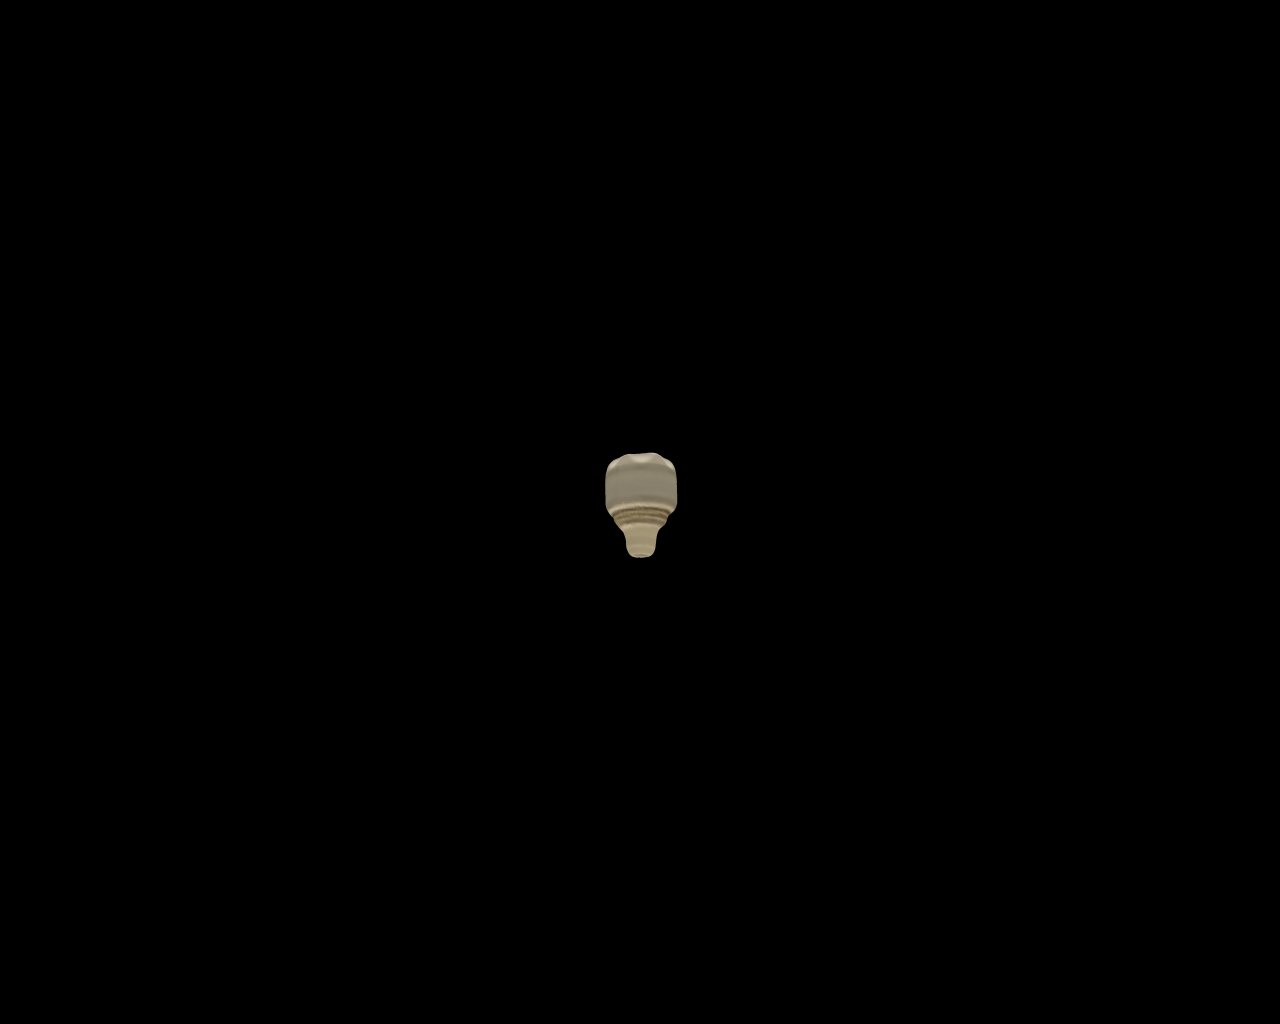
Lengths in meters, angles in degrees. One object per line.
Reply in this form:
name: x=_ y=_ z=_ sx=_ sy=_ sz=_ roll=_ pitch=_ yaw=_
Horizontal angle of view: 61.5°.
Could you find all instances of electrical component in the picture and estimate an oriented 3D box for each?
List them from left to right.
electrical component: x=0.001 y=-0.003 z=0.650 sx=0.043 sy=0.062 sz=0.043 roll=0 pitch=-15 yaw=0
